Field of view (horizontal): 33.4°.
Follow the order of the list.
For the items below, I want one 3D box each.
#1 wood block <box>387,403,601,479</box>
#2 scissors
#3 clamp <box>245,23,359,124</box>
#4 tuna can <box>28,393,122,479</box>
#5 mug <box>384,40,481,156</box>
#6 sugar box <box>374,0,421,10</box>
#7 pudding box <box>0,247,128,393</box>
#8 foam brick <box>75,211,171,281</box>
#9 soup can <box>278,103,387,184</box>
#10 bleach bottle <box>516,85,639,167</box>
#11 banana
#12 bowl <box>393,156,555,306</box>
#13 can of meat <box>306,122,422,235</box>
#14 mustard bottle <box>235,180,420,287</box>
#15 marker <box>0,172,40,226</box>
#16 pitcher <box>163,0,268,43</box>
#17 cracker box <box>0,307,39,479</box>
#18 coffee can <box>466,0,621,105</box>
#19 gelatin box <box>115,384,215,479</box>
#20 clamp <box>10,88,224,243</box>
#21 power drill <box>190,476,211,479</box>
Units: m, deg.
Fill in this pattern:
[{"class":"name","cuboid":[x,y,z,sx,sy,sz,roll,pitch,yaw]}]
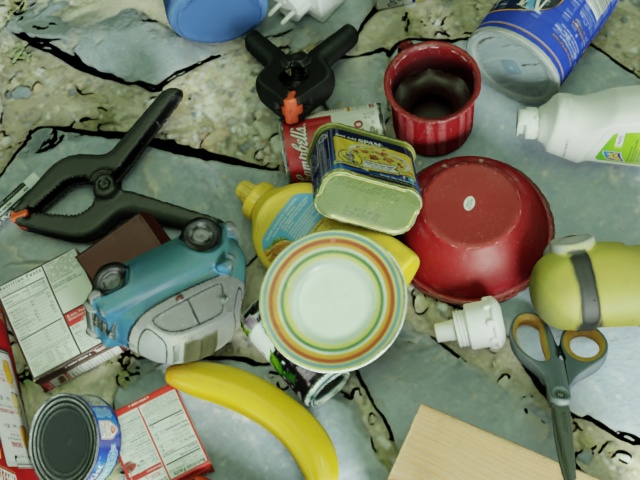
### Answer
[{"class":"wood block","cuboid":[0.162,0.225,0.874,0.206,0.090,0.090,21,70,16]},{"class":"scissors","cuboid":[0.219,0.129,0.906,0.096,0.016,0.202,-4,36,-9]},{"class":"clamp","cuboid":[-0.013,-0.174,1.081,0.120,0.039,0.171,-12,39,3]},{"class":"tuna can","cuboid":[-0.219,0.180,0.953,0.086,0.033,0.086,-6,79,32]},{"class":"mug","cuboid":[0.106,-0.144,1.055,0.093,0.081,0.117,-26,65,-5]},{"class":"sugar box","cuboid":[0.136,-0.312,1.150,0.176,0.048,0.093,-12,65,5]},{"class":"pudding box","cuboid":[-0.249,0.075,1.023,0.090,0.039,0.113,-28,63,-6]},{"class":"foam brick","cuboid":[-0.183,0.015,1.019,0.078,0.053,0.051,-34,86,3]},{"class":"soup can","cuboid":[0.015,-0.094,1.050,0.102,0.068,0.068,-9,65,4]},{"class":"bleach bottle","cuboid":[0.312,-0.110,1.001,0.251,0.102,0.068,4,59,8]},{"class":"banana","cuboid":[-0.049,0.161,0.950,0.198,0.037,0.069,40,53,18]},{"class":"bowl","cuboid":[0.143,-0.021,1.010,0.162,0.055,0.162,-3,64,6]},{"class":"can of meat","cuboid":[0.041,-0.056,0.984,0.102,0.057,0.084,14,33,-13]},{"class":"mustard bottle","cuboid":[-0.007,0.001,1.013,0.192,0.058,0.096,36,94,21]},{"class":"marker","cuboid":[-0.331,-0.022,1.088,0.020,0.020,0.121,40,76,21]},{"class":"pitcher","cuboid":[-0.121,-0.344,1.145,0.145,0.149,0.243,-12,68,0]},{"class":"cracker box","cuboid":[-0.324,0.128,0.938,0.072,0.164,0.214,-20,64,0]},{"class":"coffee can","cuboid":[0.226,-0.221,1.064,0.103,0.103,0.140,31,72,19]},{"class":"gelatin box","cuboid":[-0.146,0.185,0.964,0.073,0.030,0.089,-26,65,-8]},{"class":"clamp","cuboid":[-0.205,-0.045,1.073,0.210,0.036,0.164,-26,71,-2]},{"class":"power drill","cuboid":[-0.069,0.310,0.883,0.185,0.057,0.187,21,67,19]}]
